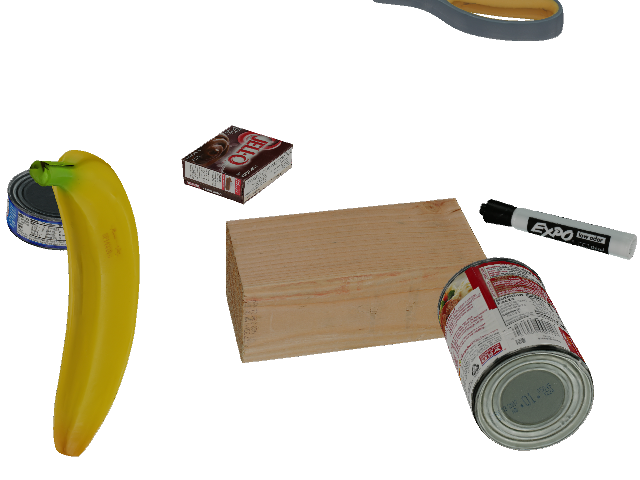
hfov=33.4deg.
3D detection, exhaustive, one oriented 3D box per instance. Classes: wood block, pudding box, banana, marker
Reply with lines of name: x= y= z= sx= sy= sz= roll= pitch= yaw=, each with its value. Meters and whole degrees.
wood block: x=0.026 y=0.033 z=0.920 sx=0.206 sy=0.090 sz=0.091 roll=-6 pitch=41 yaw=-12
pudding box: x=-0.099 y=-0.093 z=1.287 sx=0.090 sy=0.039 sz=0.113 roll=18 pitch=38 yaw=24
banana: x=-0.124 y=0.026 z=0.561 sx=0.037 sy=0.198 sz=0.069 roll=25 pitch=41 yaw=26
marker: x=0.177 y=-0.010 z=0.805 sx=0.121 sy=0.020 sz=0.020 roll=17 pitch=8 yaw=30

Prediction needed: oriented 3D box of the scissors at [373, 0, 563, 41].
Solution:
scissors: x=0.056 y=-0.159 z=0.648 sx=0.202 sy=0.016 sz=0.096 roll=20 pitch=44 yaw=25

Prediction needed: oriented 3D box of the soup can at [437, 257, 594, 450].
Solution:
soup can: x=0.109 y=0.062 z=0.609 sx=0.068 sy=0.068 sz=0.102 roll=0 pitch=27 yaw=-5

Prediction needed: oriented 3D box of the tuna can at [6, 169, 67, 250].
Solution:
tuna can: x=-0.227 y=-0.028 z=0.922 sx=0.086 sy=0.034 sz=0.086 roll=10 pitch=32 yaw=-7
